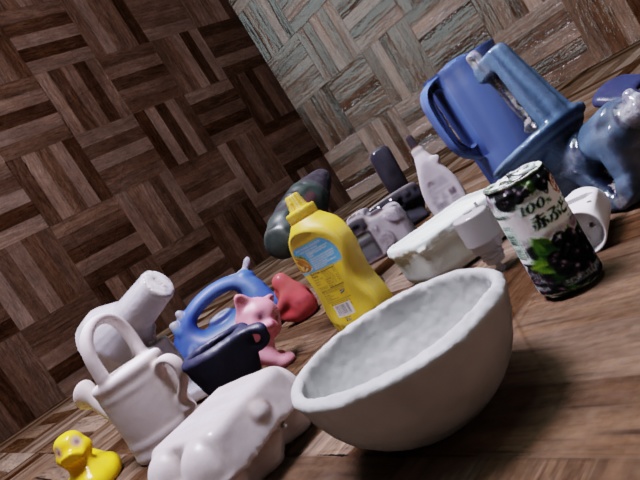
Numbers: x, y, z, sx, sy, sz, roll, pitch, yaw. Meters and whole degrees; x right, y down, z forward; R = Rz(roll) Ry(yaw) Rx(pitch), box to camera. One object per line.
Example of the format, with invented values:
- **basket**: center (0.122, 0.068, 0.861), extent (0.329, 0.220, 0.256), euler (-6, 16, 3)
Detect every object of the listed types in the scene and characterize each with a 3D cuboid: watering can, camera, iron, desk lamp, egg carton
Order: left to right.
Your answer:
- **watering can**: center (-0.251, 0.188, 0.749), extent (0.173, 0.194, 0.101), euler (-32, 5, 2)
- **desk lamp**: center (-0.262, 0.167, 0.922), extent (0.203, 0.213, 0.118), euler (-30, 5, 22)
- **iron**: center (-0.192, 0.151, 1.081), extent (0.259, 0.141, 0.118), euler (-34, 5, -21)
- **egg carton**: center (-0.075, 0.174, 0.500), extent (0.107, 0.069, 0.151), euler (-29, 6, 35)
- **camera**: center (0.116, -0.026, 1.149), extent (0.143, 0.101, 0.137), euler (-30, 5, 20)

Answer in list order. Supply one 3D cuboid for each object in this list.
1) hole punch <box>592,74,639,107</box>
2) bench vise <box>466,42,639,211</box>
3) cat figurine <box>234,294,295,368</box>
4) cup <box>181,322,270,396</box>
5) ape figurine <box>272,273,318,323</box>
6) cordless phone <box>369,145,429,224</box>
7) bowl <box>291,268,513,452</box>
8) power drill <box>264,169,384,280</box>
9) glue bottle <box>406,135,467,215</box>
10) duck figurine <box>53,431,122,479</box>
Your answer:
- **hole punch**: center (0.444, -0.192, 0.776), extent (0.109, 0.091, 0.101), euler (-35, 6, -31)
- **bench vise**: center (0.257, -0.135, 0.616), extent (0.122, 0.220, 0.207), euler (-36, 6, -37)
- **cat figurine**: center (-0.096, 0.132, 0.787), extent (0.128, 0.118, 0.067), euler (-34, 5, -21)
- **cup**: center (-0.091, 0.153, 0.674), extent (0.117, 0.095, 0.092), euler (-30, 5, 22)
- **ape figurine**: center (-0.051, 0.098, 1.007), extent (0.078, 0.092, 0.076), euler (-34, 5, -21)
- **cordless phone**: center (0.141, -0.103, 1.266), extent (0.148, 0.185, 0.094), euler (-33, 5, -12)
- **bowl**: center (0.067, 0.092, 0.396), extent (0.167, 0.075, 0.167), euler (-32, 5, 3)
- **power drill**: center (0.008, 0.003, 0.886), extent (0.075, 0.208, 0.230), euler (-29, 6, 29)
- **glue bottle**: center (0.219, -0.132, 1.128), extent (0.078, 0.173, 0.037), euler (-31, 5, 18)
- **duck figurine**: center (-0.318, 0.293, 0.765), extent (0.077, 0.086, 0.104), euler (-33, 5, -13)
